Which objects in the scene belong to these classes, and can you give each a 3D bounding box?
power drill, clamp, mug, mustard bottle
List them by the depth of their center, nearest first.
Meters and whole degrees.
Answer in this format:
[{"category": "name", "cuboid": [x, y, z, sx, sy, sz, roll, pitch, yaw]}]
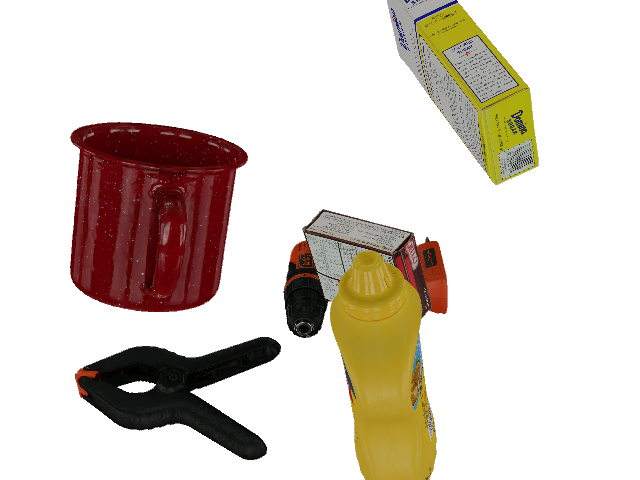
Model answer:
[{"category": "mug", "cuboid": [-0.086, -0.009, 0.562, 0.093, 0.081, 0.117, 3, 18, -20]}, {"category": "mustard bottle", "cuboid": [0.042, 0.080, 0.700, 0.058, 0.191, 0.096, -4, 44, 8]}, {"category": "clamp", "cuboid": [-0.114, 0.117, 0.892, 0.171, 0.039, 0.120, 12, 38, 7]}, {"category": "power drill", "cuboid": [0.051, 0.052, 1.239, 0.187, 0.057, 0.184, -1, 28, 2]}]

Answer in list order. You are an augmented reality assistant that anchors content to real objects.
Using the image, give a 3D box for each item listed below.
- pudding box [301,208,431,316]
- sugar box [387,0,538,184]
[{"category": "pudding box", "cuboid": [0.044, 0.025, 1.004, 0.114, 0.090, 0.039, 14, 45, 37]}, {"category": "sugar box", "cuboid": [0.110, -0.135, 0.847, 0.048, 0.176, 0.093, -24, -38, -2]}]
